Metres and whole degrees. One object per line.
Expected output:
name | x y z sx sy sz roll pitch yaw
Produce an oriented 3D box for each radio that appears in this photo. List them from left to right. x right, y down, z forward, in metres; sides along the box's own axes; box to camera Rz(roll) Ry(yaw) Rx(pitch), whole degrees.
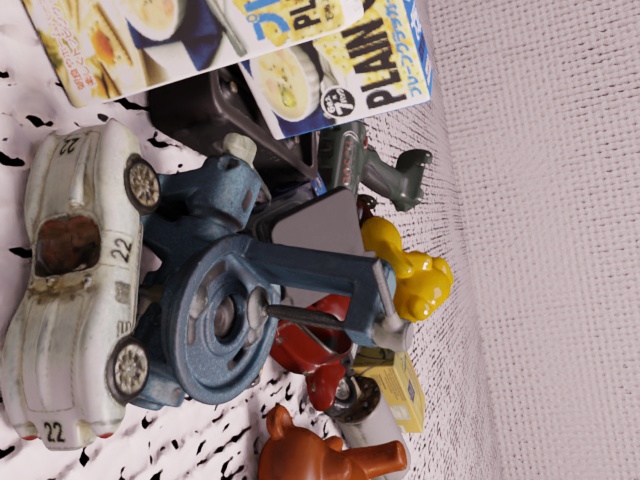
radio | -0.079 -0.143 0.563 0.229 0.073 0.131 25 57 -62

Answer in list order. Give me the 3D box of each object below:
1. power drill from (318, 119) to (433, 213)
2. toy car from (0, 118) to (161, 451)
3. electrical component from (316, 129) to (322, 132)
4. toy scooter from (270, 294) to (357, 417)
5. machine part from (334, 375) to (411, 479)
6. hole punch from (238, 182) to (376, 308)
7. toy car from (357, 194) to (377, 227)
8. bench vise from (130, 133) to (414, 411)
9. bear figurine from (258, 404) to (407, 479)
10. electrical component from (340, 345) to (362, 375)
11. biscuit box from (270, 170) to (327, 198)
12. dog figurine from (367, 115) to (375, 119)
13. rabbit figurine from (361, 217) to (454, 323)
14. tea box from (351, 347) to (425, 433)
power drill | 0.085 -0.137 0.842 0.207 0.086 0.232 14 86 -45
toy car | -0.146 0.022 0.330 0.056 0.074 0.201 40 44 -63
electrical component | -0.030 -0.188 0.721 0.063 0.094 0.021 -64 166 15
toy scooter | -0.015 0.104 0.624 0.135 0.075 0.184 36 34 -30
machine part | 0.076 0.277 0.775 0.079 0.079 0.242 -73 146 -48
hole punch | -0.021 0.003 0.589 0.142 0.092 0.115 -29 119 -30
toy car | 0.090 -0.001 0.958 0.202 0.053 0.089 50 56 -48
bench vise | -0.044 0.024 0.390 0.223 0.241 0.128 -67 148 -28
bear figurine | 0.017 0.254 0.578 0.195 0.132 0.120 65 23 -48
electrical component | 0.031 0.126 0.764 0.119 0.048 0.074 -71 145 -51
biscuit box | -0.001 -0.002 0.720 0.063 0.059 0.202 -77 149 -44
dog figurine | 0.004 -0.238 0.619 0.219 0.108 0.191 44 8 23
rabbit figurine | 0.114 0.045 0.845 0.173 0.122 0.162 59 26 2
tea box | 0.094 0.219 0.820 0.068 0.098 0.169 -71 147 -49
